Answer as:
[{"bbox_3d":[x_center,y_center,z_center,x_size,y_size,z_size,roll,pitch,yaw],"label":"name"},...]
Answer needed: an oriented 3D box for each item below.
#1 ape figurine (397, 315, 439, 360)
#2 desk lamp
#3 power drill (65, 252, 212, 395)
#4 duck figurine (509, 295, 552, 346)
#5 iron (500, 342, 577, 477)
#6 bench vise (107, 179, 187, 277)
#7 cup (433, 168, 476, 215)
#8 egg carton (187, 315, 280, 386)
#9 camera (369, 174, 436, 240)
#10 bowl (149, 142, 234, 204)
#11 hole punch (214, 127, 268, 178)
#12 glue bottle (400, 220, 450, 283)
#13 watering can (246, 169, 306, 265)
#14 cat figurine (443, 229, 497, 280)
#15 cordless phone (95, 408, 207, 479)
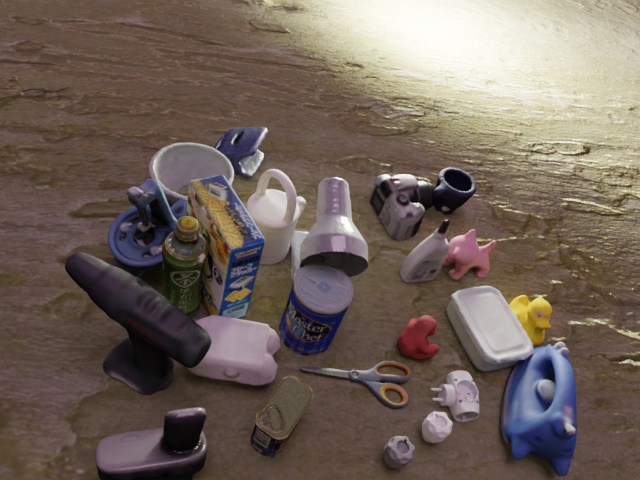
[{"bbox_3d":[0.184,0.172,1.045,0.076,0.092,0.077,-2,50,-19],"label":"ape figurine"},{"bbox_3d":[0.010,0.004,1.053,0.118,0.213,0.203,6,48,-13],"label":"desk lamp"},{"bbox_3d":[-0.272,0.135,0.848,0.229,0.208,0.076,27,47,6],"label":"power drill"},{"bbox_3d":[0.428,0.149,1.150,0.078,0.086,0.104,1,49,-17],"label":"duck figurine"},{"bbox_3d":[0.402,0.263,1.002,0.118,0.141,0.258,20,47,0],"label":"iron"},{"bbox_3d":[-0.286,-0.044,0.994,0.121,0.220,0.207,21,47,1],"label":"bench vise"},{"bbox_3d":[0.292,-0.101,1.320,0.118,0.095,0.091,-24,60,-33],"label":"cup"},{"bbox_3d":[-0.142,0.184,0.943,0.150,0.069,0.107,11,47,-9],"label":"egg carton"},{"bbox_3d":[0.199,-0.089,1.275,0.137,0.101,0.143,-9,53,-25],"label":"camera"},{"bbox_3d":[-0.262,-0.119,1.168,0.167,0.075,0.167,9,48,-10],"label":"bowl"},{"bbox_3d":[-0.176,-0.204,1.261,0.101,0.091,0.109,20,47,0],"label":"hole punch"},{"bbox_3d":[0.220,0.021,1.135,0.078,0.173,0.037,-2,50,-20],"label":"glue bottle"},{"bbox_3d":[-0.094,-0.045,1.076,0.101,0.194,0.173,29,47,9],"label":"watering can"},{"bbox_3d":[0.313,0.025,1.199,0.128,0.118,0.067,-6,52,-22],"label":"cat figurine"},{"bbox_3d":[-0.222,0.266,0.764,0.148,0.185,0.094,-4,51,-21],"label":"cordless phone"}]
